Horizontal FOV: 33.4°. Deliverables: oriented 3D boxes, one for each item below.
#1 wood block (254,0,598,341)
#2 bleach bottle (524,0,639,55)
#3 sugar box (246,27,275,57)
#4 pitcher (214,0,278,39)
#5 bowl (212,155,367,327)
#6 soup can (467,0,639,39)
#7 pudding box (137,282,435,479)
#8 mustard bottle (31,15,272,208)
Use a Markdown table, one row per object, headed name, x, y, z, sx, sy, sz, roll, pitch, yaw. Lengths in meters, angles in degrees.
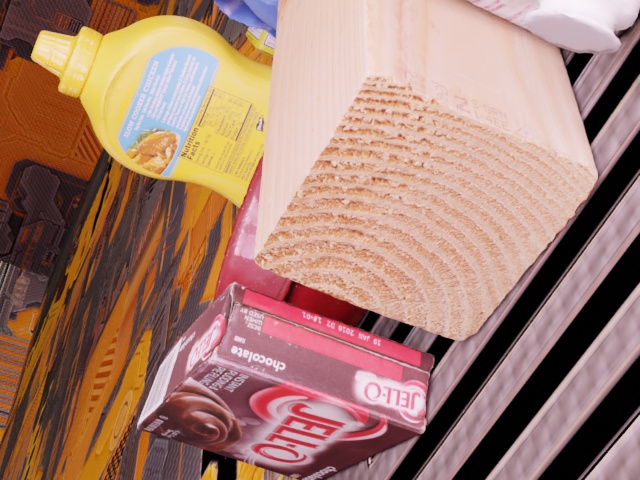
| name | x | y | z | sx | sy | sz | roll | pitch | yaw |
| --- | --- | --- | --- | --- | --- | --- | --- | --- | --- |
| wood block | 0.036 | -0.071 | 0.440 | 0.206 | 0.090 | 0.091 | -88 | 25 | -51 |
| bleach bottle | 0.113 | -0.174 | 0.318 | 0.102 | 0.068 | 0.251 | 80 | -150 | -85 |
| sugar box | -0.001 | -0.229 | 0.845 | 0.176 | 0.048 | 0.093 | -62 | 17 | 12 |
| pitcher | 0.031 | -0.222 | 0.608 | 0.242 | 0.149 | 0.145 | -83 | 5 | -49 |
| bowl | -0.004 | 0.001 | 0.545 | 0.162 | 0.055 | 0.162 | -160 | 90 | -74 |
| soup can | 0.065 | -0.115 | 0.373 | 0.068 | 0.102 | 0.068 | -160 | 90 | -75 |
| pudding box | -0.018 | 0.065 | 0.449 | 0.114 | 0.090 | 0.039 | -42 | 30 | 59 |
| mustard bottle | -0.077 | -0.079 | 0.635 | 0.096 | 0.191 | 0.058 | -63 | 17 | 22 |
